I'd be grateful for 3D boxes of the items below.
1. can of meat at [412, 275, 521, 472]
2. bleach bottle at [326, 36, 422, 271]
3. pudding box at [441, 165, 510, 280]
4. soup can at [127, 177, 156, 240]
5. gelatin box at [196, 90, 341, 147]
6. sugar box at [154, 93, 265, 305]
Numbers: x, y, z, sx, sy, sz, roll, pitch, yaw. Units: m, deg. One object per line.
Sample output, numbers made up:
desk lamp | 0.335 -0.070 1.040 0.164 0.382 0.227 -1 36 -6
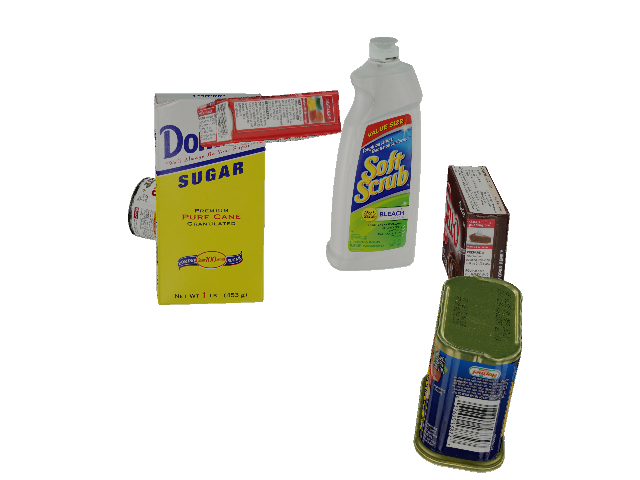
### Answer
can of meat | 0.095 0.081 0.677 0.057 0.084 0.102 9 28 6
bleach bottle | 0.058 -0.093 1.154 0.102 0.251 0.068 -3 25 -7
pudding box | 0.128 -0.003 0.891 0.039 0.090 0.113 -1 24 -3
soup can | -0.147 -0.026 1.151 0.102 0.068 0.068 12 3 15
gelatin box | -0.036 -0.080 0.699 0.073 0.030 0.089 -6 5 -18
sugar box | -0.094 -0.035 0.906 0.093 0.176 0.048 -2 16 -10
